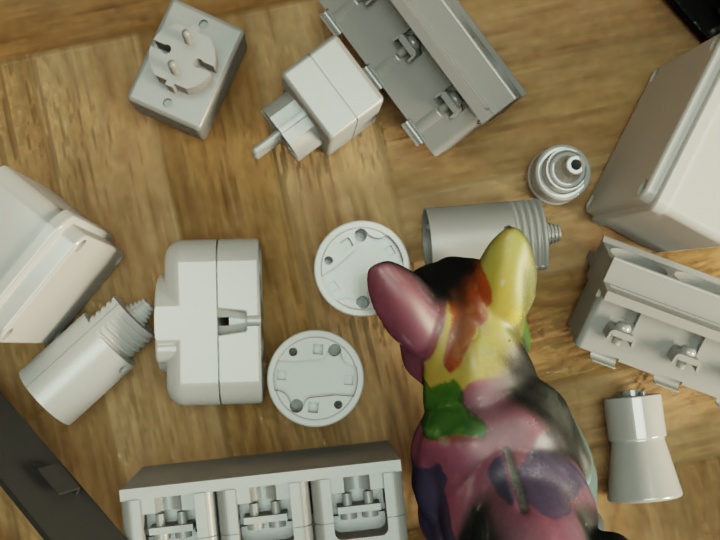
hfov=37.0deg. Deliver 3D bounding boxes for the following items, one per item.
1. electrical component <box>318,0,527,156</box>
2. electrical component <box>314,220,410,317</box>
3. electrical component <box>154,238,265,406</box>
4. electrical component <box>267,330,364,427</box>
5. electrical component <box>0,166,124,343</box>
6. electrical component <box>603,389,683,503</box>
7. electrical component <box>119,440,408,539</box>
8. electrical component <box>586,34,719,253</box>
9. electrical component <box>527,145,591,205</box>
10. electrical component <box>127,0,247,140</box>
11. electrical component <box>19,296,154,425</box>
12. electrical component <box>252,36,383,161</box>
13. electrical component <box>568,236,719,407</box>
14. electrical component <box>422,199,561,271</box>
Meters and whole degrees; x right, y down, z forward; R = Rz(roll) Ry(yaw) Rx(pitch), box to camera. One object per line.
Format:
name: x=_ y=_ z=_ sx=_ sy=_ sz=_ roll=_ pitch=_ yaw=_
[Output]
electrical component: x=0.034 y=-0.132 z=0.635 sx=0.063 sy=0.079 sz=0.121 roll=-37 pitch=90 yaw=21
electrical component: x=0.000 y=0.000 z=0.640 sx=0.055 sy=0.047 sz=0.055 roll=0 pitch=88 yaw=-3
electrical component: x=-0.087 y=0.030 z=0.630 sx=0.059 sy=0.054 sz=0.095 roll=-1 pitch=88 yaw=-3
electrical component: x=-0.027 y=0.063 z=0.636 sx=0.055 sy=0.047 sz=0.055 roll=0 pitch=88 yaw=-3
electrical component: x=-0.184 y=-0.004 z=0.597 sx=0.057 sy=0.113 sz=0.078 roll=39 pitch=86 yaw=2
electrical component: x=0.168 y=0.105 z=0.649 sx=0.044 sy=0.044 sz=0.065 roll=-5 pitch=83 yaw=-3
electrical component: x=-0.052 y=0.140 z=0.610 sx=0.150 sy=0.089 sz=0.061 roll=-6 pitch=88 yaw=-3
electrical component: x=0.192 y=-0.069 z=0.623 sx=0.056 sy=0.109 sz=0.108 roll=28 pitch=86 yaw=-4
electrical component: x=0.121 y=-0.058 z=0.642 sx=0.035 sy=0.061 sz=0.035 roll=0 pitch=87 yaw=-3
electrical component: x=-0.101 y=-0.120 z=0.624 sx=0.047 sy=0.077 sz=0.065 roll=24 pitch=87 yaw=-2
electrical component: x=-0.154 y=0.047 z=0.631 sx=0.081 sy=0.043 sz=0.043 roll=-43 pitch=90 yaw=-4
electrical component: x=-0.032 y=-0.090 z=0.632 sx=0.077 sy=0.066 sz=0.047 roll=-37 pitch=90 yaw=-4
electrical component: x=0.192 y=0.034 z=0.640 sx=0.121 sy=0.078 sz=0.063 roll=20 pitch=109 yaw=-2
electrical component: x=0.080 y=-0.019 z=0.647 sx=0.081 sy=0.043 sz=0.043 roll=-5 pitch=88 yaw=-4
